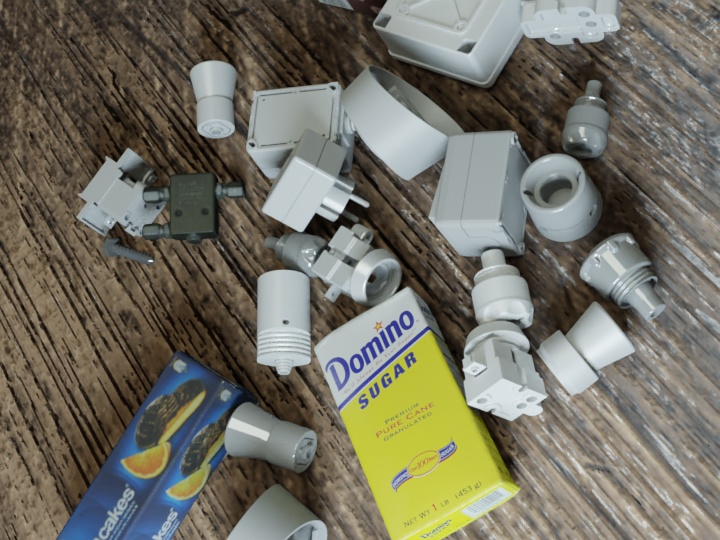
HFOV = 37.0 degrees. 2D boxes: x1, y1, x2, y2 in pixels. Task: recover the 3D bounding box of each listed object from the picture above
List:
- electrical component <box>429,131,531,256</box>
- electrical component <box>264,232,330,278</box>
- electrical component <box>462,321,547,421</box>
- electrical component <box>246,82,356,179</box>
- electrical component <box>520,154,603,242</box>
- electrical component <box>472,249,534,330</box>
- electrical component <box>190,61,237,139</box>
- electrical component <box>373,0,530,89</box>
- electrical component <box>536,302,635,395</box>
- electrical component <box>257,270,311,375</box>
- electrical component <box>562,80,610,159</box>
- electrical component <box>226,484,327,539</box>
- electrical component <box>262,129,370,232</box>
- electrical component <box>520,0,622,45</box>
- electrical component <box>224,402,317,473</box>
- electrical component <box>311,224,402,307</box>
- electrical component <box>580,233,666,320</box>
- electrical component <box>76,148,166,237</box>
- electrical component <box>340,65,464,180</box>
[{"bbox_3d":[0.096,-0.064,0.837,0.061,0.062,0.096,0,67,26],"label":"electrical component"},{"bbox_3d":[-0.055,-0.016,0.906,0.061,0.035,0.035,18,76,34],"label":"electrical component"},{"bbox_3d":[0.101,0.071,0.776,0.048,0.066,0.055,-42,38,35],"label":"electrical component"},{"bbox_3d":[-0.043,-0.119,0.936,0.096,0.061,0.061,-3,66,16],"label":"electrical component"},{"bbox_3d":[0.151,-0.056,0.814,0.055,0.047,0.055,-11,63,22],"label":"electrical component"},{"bbox_3d":[0.105,0.015,0.807,0.043,0.043,0.062,-19,59,18],"label":"electrical component"},{"bbox_3d":[-0.136,-0.157,1.008,0.044,0.044,0.065,-14,67,20],"label":"electrical component"},{"bbox_3d":[0.086,-0.224,0.920,0.109,0.056,0.108,26,80,33],"label":"electrical component"},{"bbox_3d":[0.159,0.056,0.760,0.055,0.045,0.045,-39,56,6],"label":"electrical component"},{"bbox_3d":[-0.062,0.046,0.875,0.043,0.043,0.081,-12,63,21],"label":"electrical component"},{"bbox_3d":[0.178,-0.120,0.839,0.035,0.035,0.061,3,66,27],"label":"electrical component"},{"bbox_3d":[-0.071,0.206,0.775,0.064,0.099,0.099,28,81,27],"label":"electrical component"},{"bbox_3d":[-0.030,-0.065,0.890,0.065,0.077,0.047,-54,13,38],"label":"electrical component"},{"bbox_3d":[0.173,-0.223,0.876,0.078,0.058,0.057,1,70,27],"label":"electrical component"},{"bbox_3d":[-0.067,0.133,0.839,0.065,0.044,0.044,15,74,26],"label":"electrical component"},{"bbox_3d":[0.000,0.000,0.865,0.055,0.048,0.066,29,82,41],"label":"electrical component"},{"bbox_3d":[0.192,0.008,0.768,0.048,0.048,0.062,-39,63,5],"label":"electrical component"},{"bbox_3d":[-0.221,-0.067,1.007,0.064,0.042,0.081,32,84,32],"label":"electrical component"},{"bbox_3d":[0.033,-0.123,0.877,0.064,0.099,0.099,-38,56,14],"label":"electrical component"}]
